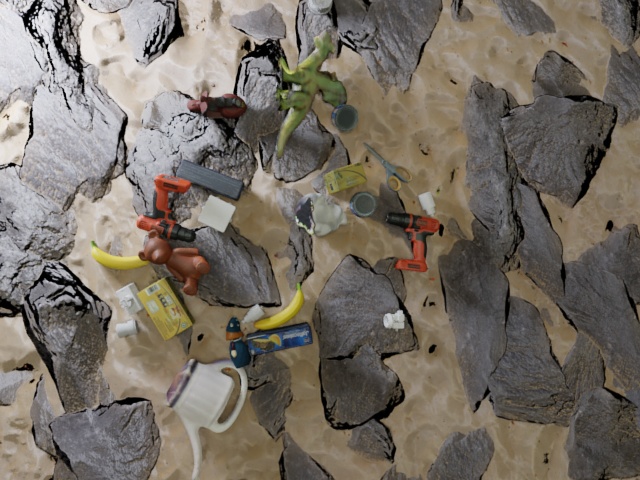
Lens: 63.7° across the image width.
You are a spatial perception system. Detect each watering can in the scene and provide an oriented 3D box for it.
[{"bbox_3d":[-0.360,0.508,1.539,0.223,0.102,0.354,31,66,-8],"label":"watering can"}]

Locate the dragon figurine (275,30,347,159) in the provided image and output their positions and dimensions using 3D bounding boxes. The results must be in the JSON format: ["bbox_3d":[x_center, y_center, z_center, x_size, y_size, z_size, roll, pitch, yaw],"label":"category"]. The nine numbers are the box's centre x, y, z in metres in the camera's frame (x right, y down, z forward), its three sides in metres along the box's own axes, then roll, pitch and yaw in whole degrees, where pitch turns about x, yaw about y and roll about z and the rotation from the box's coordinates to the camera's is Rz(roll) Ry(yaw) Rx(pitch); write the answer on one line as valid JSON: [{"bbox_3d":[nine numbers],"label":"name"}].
[{"bbox_3d":[-0.023,-0.460,1.644,0.243,0.123,0.408,1,98,-17],"label":"dragon figurine"}]

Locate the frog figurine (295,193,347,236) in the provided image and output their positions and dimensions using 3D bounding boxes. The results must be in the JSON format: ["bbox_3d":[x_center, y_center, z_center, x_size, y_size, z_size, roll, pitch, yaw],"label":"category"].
[{"bbox_3d":[0.005,-0.083,1.646,0.160,0.121,0.138,-9,82,-44],"label":"frog figurine"}]
